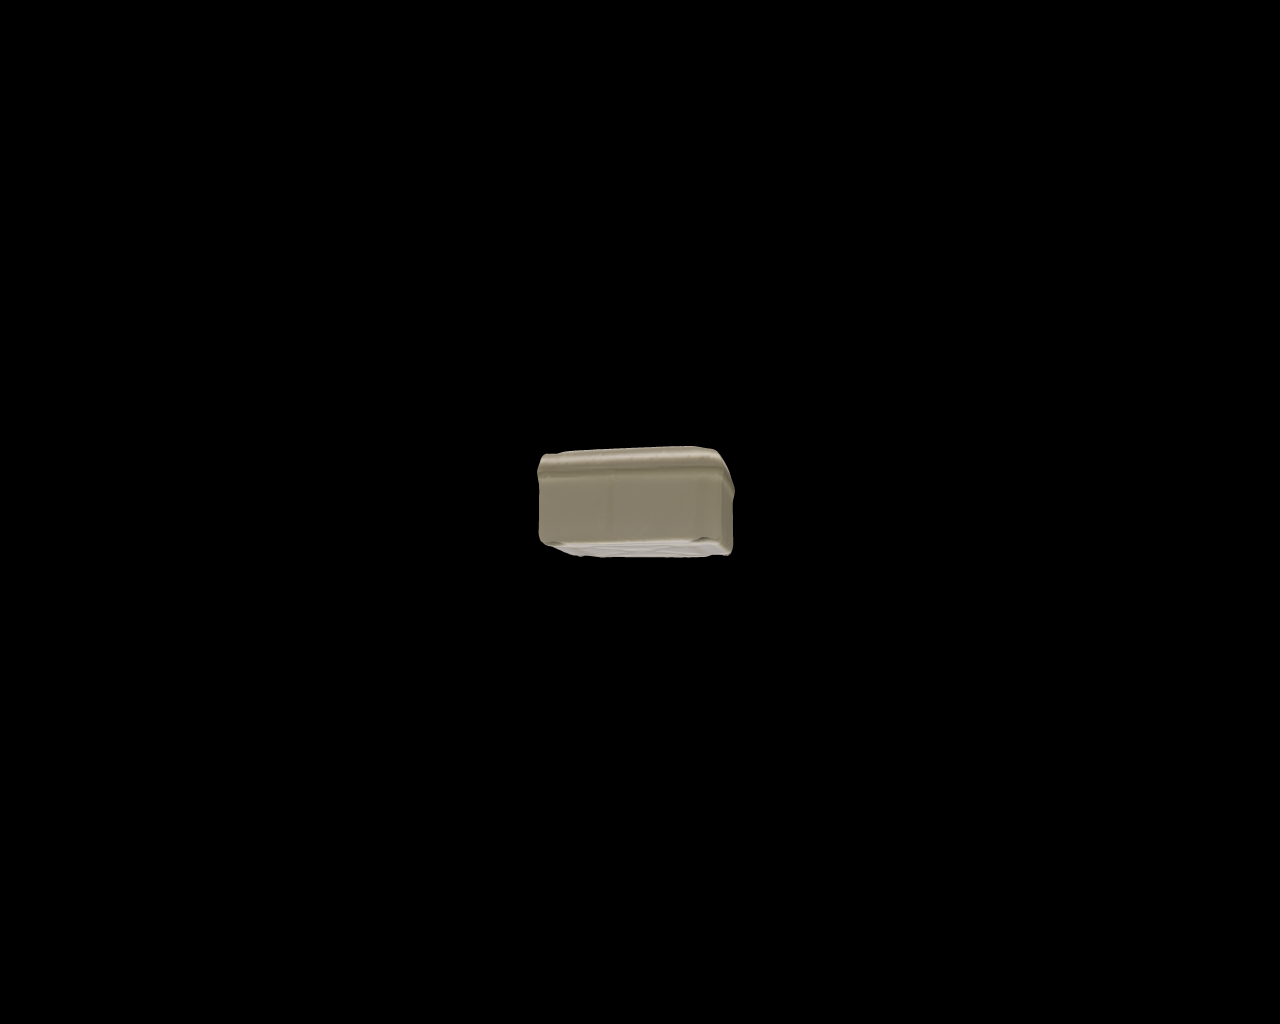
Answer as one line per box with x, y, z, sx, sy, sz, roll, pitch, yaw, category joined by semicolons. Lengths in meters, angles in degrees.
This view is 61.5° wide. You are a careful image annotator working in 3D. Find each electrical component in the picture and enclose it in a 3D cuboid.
0.001;-0.003;0.650;0.109;0.056;0.108;-1;-7;9;electrical component
